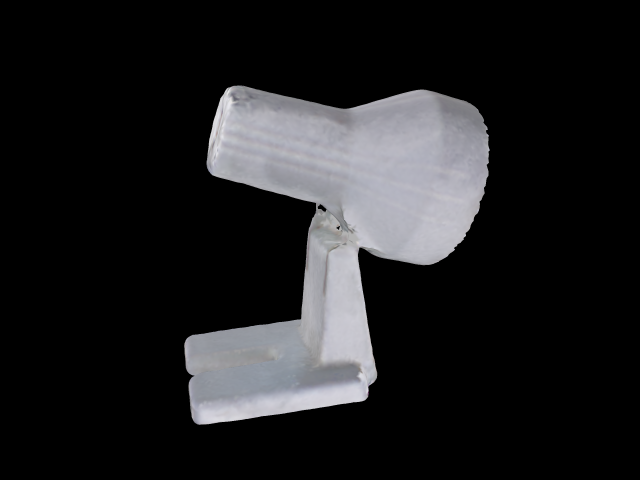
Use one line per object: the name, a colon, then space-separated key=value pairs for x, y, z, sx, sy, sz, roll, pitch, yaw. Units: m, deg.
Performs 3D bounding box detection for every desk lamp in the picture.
desk lamp: x=0.004 y=0.001 z=0.400 sx=0.203 sy=0.214 sz=0.117 roll=-6 pitch=19 yaw=-16
